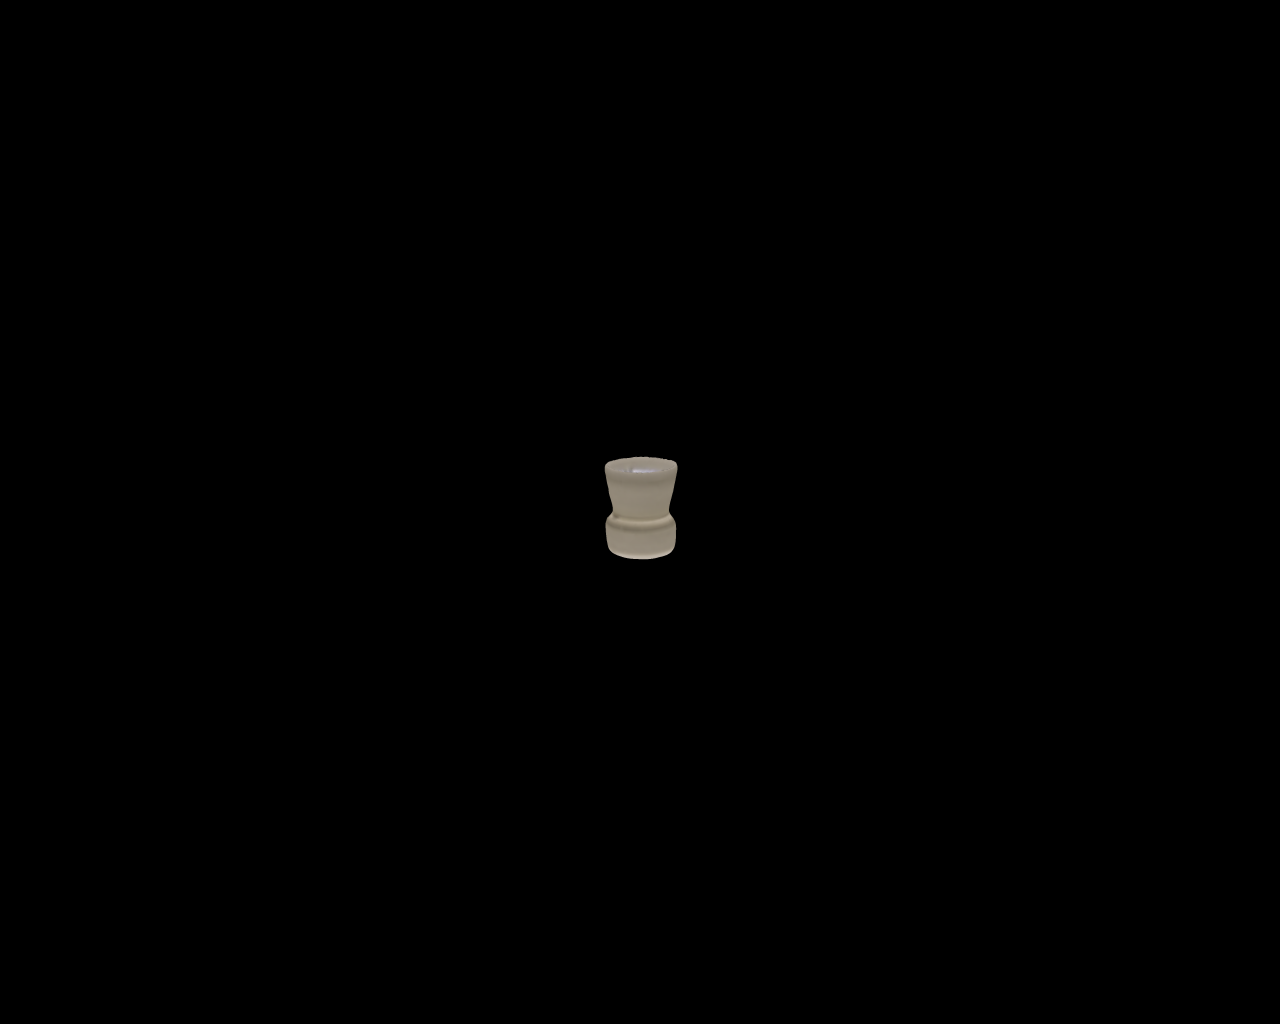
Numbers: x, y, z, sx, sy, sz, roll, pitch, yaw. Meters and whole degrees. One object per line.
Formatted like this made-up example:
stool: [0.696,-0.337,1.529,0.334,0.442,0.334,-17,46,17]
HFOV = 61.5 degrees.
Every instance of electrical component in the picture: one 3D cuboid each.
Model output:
electrical component: [0.001,-0.003,0.650,0.045,0.055,0.045,0,16,0]
